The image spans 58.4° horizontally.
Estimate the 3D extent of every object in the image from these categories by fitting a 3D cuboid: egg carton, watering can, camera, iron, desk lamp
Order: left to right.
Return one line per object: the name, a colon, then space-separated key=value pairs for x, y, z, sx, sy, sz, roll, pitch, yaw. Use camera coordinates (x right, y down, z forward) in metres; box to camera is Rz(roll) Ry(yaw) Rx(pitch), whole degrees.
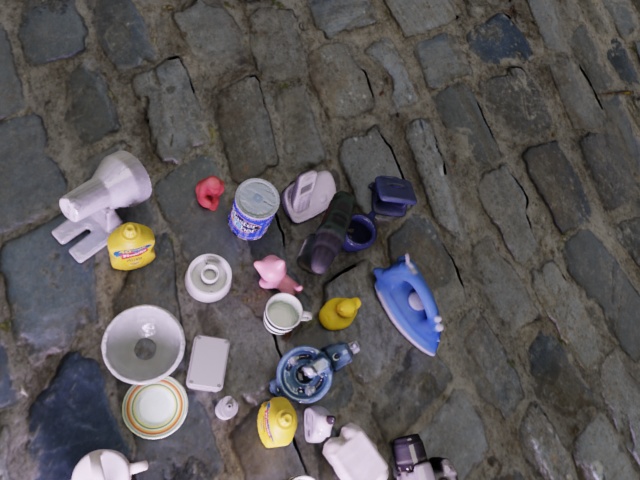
watering can: x=-0.409 y=0.442 z=1.052 sx=0.173 sy=0.194 sz=0.101 roll=-34 pitch=82 yaw=-25
desk lamp: x=-0.467 y=-0.073 z=1.221 sx=0.118 sy=0.213 sz=0.203 roll=45 pitch=64 yaw=4
egg carton: x=0.080 y=0.484 z=1.252 sx=0.107 sy=0.069 sz=0.150 roll=-34 pitch=82 yaw=-25
iron: x=0.240 y=0.154 z=1.387 sx=0.119 sy=0.141 sz=0.258 roll=-25 pitch=78 yaw=-23
camera: x=0.227 y=0.502 z=1.272 sx=0.143 sy=0.100 sz=0.137 roll=-7 pitch=72 yaw=-19

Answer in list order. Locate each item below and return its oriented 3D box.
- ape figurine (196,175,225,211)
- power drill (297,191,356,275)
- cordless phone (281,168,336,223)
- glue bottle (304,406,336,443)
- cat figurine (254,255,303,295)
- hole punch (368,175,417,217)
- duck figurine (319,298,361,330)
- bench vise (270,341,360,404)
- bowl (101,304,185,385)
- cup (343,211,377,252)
ape figurine: x=-0.259 y=-0.123 z=1.370 sx=0.078 sy=0.092 sz=0.076 roll=-37 pitch=83 yaw=-25
power drill: x=0.012 y=0.005 z=1.338 sx=0.076 sy=0.208 sz=0.230 roll=25 pitch=65 yaw=-6
cordless phone: x=-0.015 y=-0.129 z=1.394 sx=0.148 sy=0.185 sz=0.094 roll=-32 pitch=81 yaw=-24
glue bottle: x=0.004 y=0.386 z=1.210 sx=0.037 sy=0.173 sz=0.078 roll=5 pitch=68 yaw=-15
cat figurine: x=-0.093 y=0.084 z=1.327 sx=0.128 sy=0.117 sz=0.067 roll=37 pitch=64 yaw=0
hole punch: x=0.192 y=-0.125 z=1.507 sx=0.109 sy=0.091 sz=0.101 roll=6 pitch=68 yaw=-15
duck figurine: x=0.051 y=0.168 z=1.356 sx=0.105 sy=0.086 sz=0.077 roll=-24 pitch=78 yaw=-23
bench vise: x=-0.004 y=0.259 z=1.230 sx=0.121 sy=0.219 sz=0.208 roll=45 pitch=64 yaw=4
bowl: x=-0.371 y=0.226 z=1.212 sx=0.168 sy=0.074 sz=0.167 roll=6 pitch=68 yaw=-15
cup: x=0.092 y=-0.018 z=1.434 sx=0.091 sy=0.095 sz=0.118 roll=39 pitch=64 yaw=0
